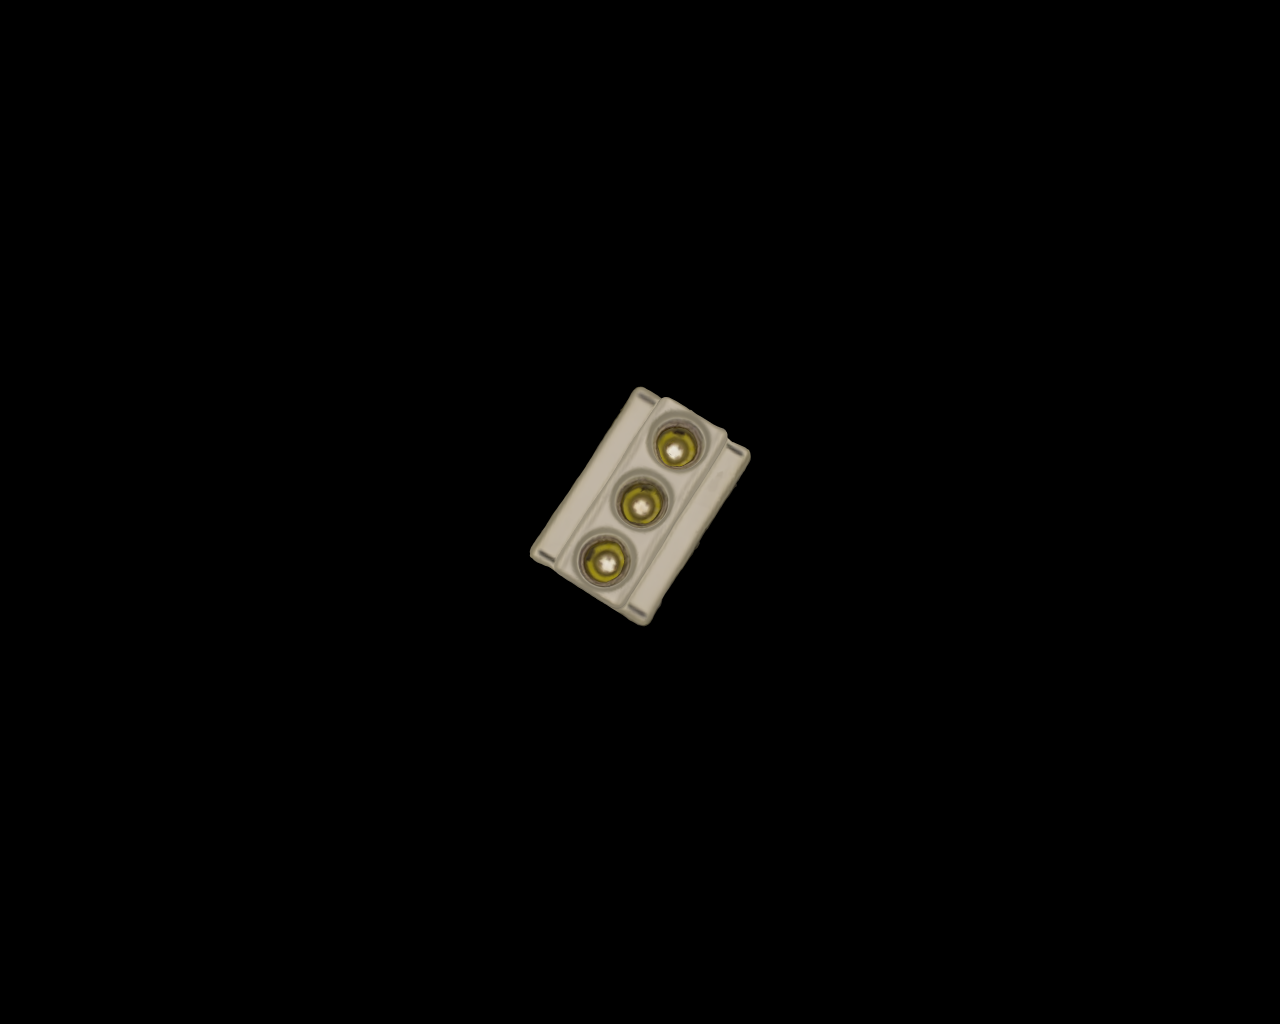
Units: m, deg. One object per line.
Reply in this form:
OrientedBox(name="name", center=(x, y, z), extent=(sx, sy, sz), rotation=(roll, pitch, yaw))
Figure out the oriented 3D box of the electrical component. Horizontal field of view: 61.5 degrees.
OrientedBox(name="electrical component", center=(0.001, -0.003, 0.650), extent=(0.079, 0.121, 0.063), rotation=(31, -7, 5))
